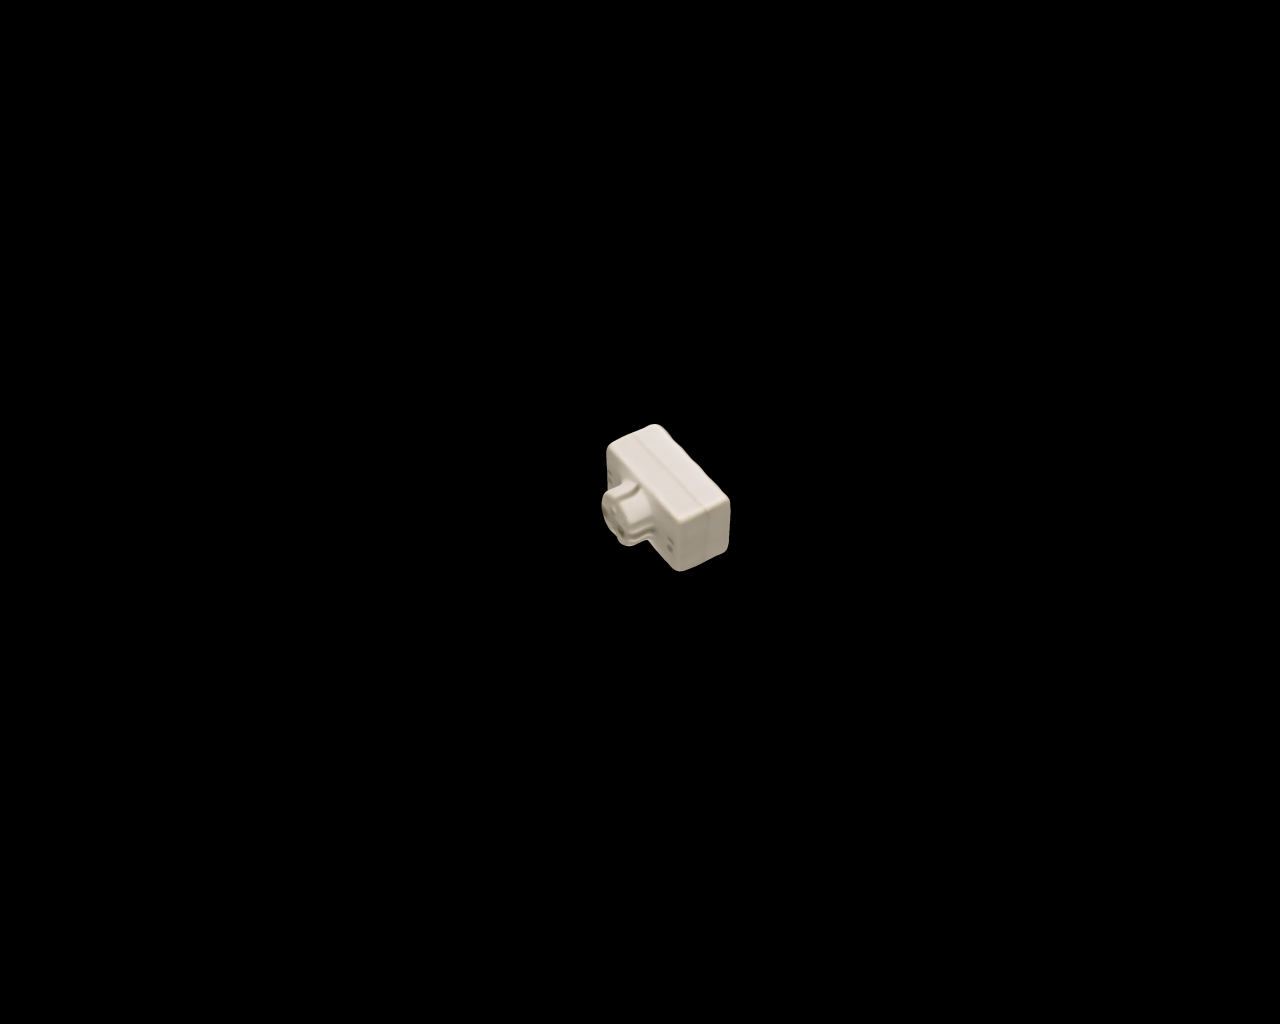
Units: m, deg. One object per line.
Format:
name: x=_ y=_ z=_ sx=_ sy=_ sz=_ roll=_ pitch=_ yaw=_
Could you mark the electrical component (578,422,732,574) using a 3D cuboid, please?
electrical component: x=0.001 y=-0.003 z=0.650 sx=0.076 sy=0.047 sz=0.083 roll=-24 pitch=50 yaw=-22
